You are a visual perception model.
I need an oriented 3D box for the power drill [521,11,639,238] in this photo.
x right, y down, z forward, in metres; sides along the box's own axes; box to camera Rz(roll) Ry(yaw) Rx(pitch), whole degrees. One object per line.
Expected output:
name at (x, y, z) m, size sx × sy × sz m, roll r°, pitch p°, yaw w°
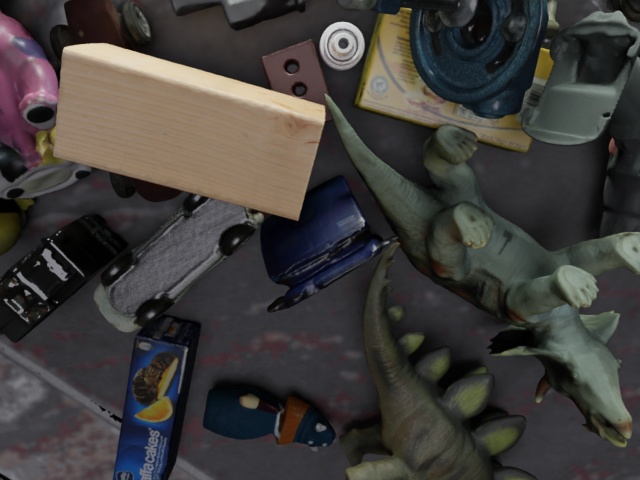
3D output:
power drill at (0.278, -0.094, 0.492) m, size 0.207 × 0.086 × 0.232 m, roll 13°, pitch 100°, yaw -33°

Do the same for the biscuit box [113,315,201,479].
biscuit box at (-0.188, 0.191, 0.616) m, size 0.059 × 0.063 × 0.202 m, roll 13°, pitch 105°, yaw -2°

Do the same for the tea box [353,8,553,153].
tea box at (0.126, -0.151, 0.517) m, size 0.170 × 0.068 × 0.098 m, roll 16°, pitch 102°, yaw -4°

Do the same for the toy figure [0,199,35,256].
toy figure at (-0.369, -0.062, 0.531) m, size 0.082 × 0.089 × 0.180 m, roll -18°, pitch 108°, yaw 18°

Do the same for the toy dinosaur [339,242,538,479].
toy dinosaur at (0.122, 0.221, 0.601) m, size 0.199 × 0.105 × 0.470 m, roll -29°, pitch 116°, yaw 0°

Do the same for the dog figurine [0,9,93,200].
dog figurine at (-0.307, -0.166, 0.498) m, size 0.108 × 0.191 × 0.219 m, roll -23°, pitch 75°, yaw -12°

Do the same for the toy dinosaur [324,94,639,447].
toy dinosaur at (0.158, 0.017, 0.535) m, size 0.405 × 0.192 × 0.131 m, roll 39°, pitch 61°, yaw 7°

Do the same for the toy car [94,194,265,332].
toy car at (-0.148, 0.015, 0.563) m, size 0.202 × 0.056 × 0.073 m, roll -41°, pitch 92°, yaw 1°

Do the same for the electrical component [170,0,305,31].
electrical component at (-0.078, -0.236, 0.504) m, size 0.119 × 0.048 × 0.074 m, roll -18°, pitch 105°, yaw 5°

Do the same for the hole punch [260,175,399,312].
hole punch at (-0.001, -0.002, 0.540) m, size 0.142 × 0.116 × 0.092 m, roll -28°, pitch 96°, yaw 7°

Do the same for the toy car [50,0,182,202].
toy car at (-0.186, -0.134, 0.530) m, size 0.089 × 0.053 × 0.202 m, roll -15°, pitch 109°, yaw 10°

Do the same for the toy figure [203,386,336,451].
toy figure at (-0.056, 0.206, 0.623) m, size 0.154 × 0.064 × 0.058 m, roll 12°, pitch 68°, yaw -8°

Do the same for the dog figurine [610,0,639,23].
dog figurine at (0.356, -0.297, 0.473) m, size 0.172 × 0.121 × 0.190 m, roll -4°, pitch 120°, yaw 4°

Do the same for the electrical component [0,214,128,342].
electrical component at (-0.277, 0.040, 0.547) m, size 0.134 × 0.115 × 0.058 m, roll -39°, pitch 100°, yaw 8°

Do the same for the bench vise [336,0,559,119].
bench vise at (0.112, -0.194, 0.382) m, size 0.240 × 0.129 × 0.223 m, roll -14°, pitch 132°, yaw -35°
